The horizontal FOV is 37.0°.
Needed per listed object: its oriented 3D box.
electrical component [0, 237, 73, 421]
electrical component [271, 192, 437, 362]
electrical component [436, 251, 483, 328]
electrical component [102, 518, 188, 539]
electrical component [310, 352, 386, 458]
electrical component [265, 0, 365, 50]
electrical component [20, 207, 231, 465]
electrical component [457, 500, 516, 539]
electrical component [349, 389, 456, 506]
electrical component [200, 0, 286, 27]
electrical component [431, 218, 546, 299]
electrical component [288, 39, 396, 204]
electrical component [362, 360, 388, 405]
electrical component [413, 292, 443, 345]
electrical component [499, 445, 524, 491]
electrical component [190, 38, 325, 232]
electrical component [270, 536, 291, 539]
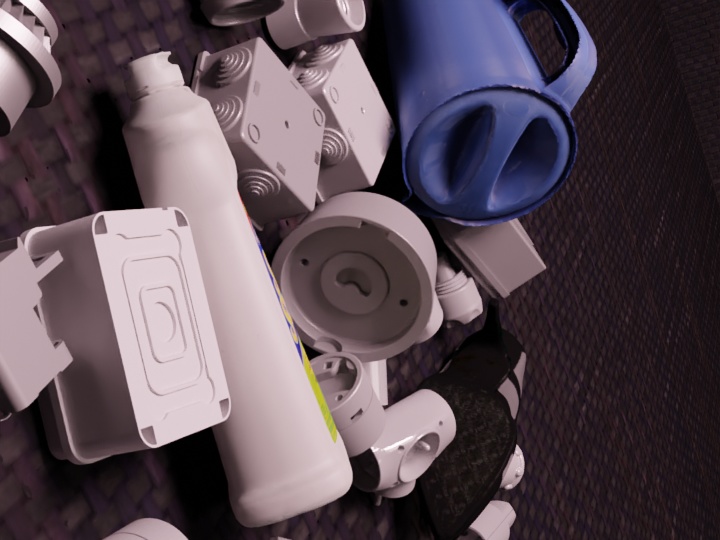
[{"bbox_3d":[-0.160,0.027,0.459,0.063,0.042,0.081,69,28,-22],"label":"electrical component"},{"bbox_3d":[0.000,0.000,0.714,0.108,0.108,0.060,65,22,-21],"label":"electrical component"},{"bbox_3d":[0.077,0.015,0.922,0.062,0.043,0.043,66,28,-17],"label":"electrical component"},{"bbox_3d":[-0.086,0.185,0.514,0.074,0.052,0.138,-19,95,-63],"label":"electrical component"},{"bbox_3d":[-0.015,0.089,0.699,0.047,0.055,0.055,61,30,-35],"label":"electrical component"},{"bbox_3d":[-0.035,-0.184,0.774,0.044,0.065,0.044,37,47,-52],"label":"electrical component"},{"bbox_3d":[-0.117,0.030,0.522,0.078,0.057,0.113,-12,88,-63],"label":"electrical component"},{"bbox_3d":[0.097,0.212,0.869,0.081,0.043,0.043,-19,95,-63],"label":"electrical component"},{"bbox_3d":[0.024,0.132,0.753,0.077,0.044,0.079,-24,134,-40],"label":"electrical component"},{"bbox_3d":[-0.081,-0.194,0.699,0.078,0.058,0.057,-15,89,-63],"label":"electrical component"},{"bbox_3d":[0.101,-0.046,0.943,0.109,0.056,0.108,44,16,-47],"label":"electrical component"},{"bbox_3d":[-0.018,-0.111,0.791,0.099,0.048,0.099,61,29,-29],"label":"electrical component"},{"bbox_3d":[0.001,0.072,0.753,0.040,0.040,0.046,10,74,-62],"label":"electrical component"},{"bbox_3d":[0.031,0.004,0.838,0.077,0.043,0.079,54,34,-37],"label":"electrical component"},{"bbox_3d":[0.106,0.164,0.910,0.062,0.048,0.048,11,68,-54],"label":"electrical component"},{"bbox_3d":[-0.065,-0.087,0.687,0.099,0.048,0.099,46,39,-45],"label":"electrical component"},{"bbox_3d":[-0.046,0.188,0.578,0.042,0.064,0.081,36,47,-54],"label":"electrical component"}]
